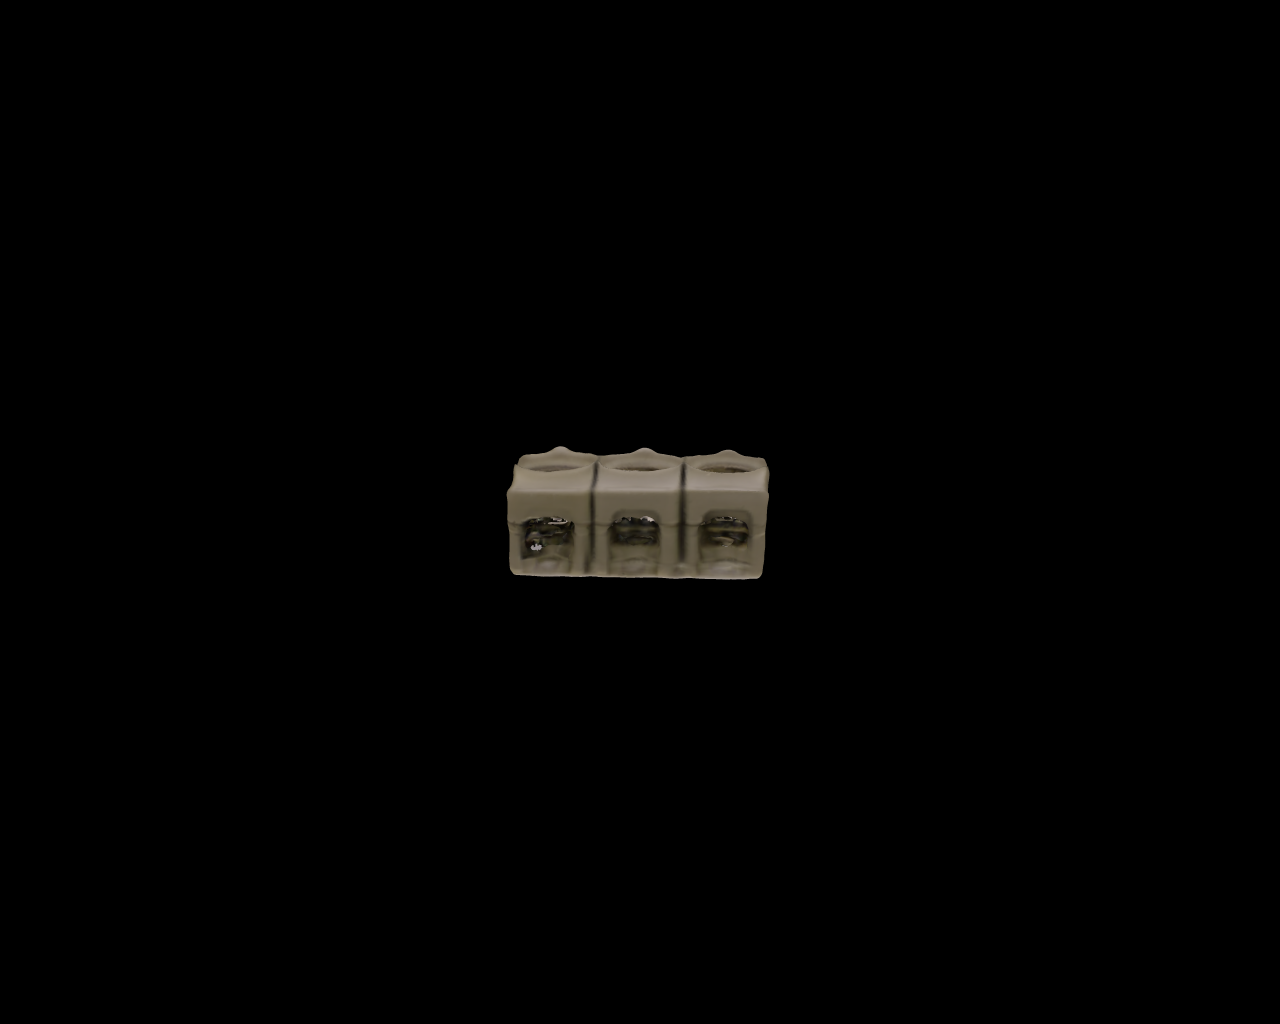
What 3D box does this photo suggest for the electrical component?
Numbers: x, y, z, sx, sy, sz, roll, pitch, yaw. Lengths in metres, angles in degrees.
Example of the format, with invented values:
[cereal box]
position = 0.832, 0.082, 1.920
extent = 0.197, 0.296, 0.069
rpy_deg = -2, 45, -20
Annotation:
[electrical component]
position = 0.001, -0.003, 0.650
extent = 0.150, 0.061, 0.089
rpy_deg = 1, 16, 5
